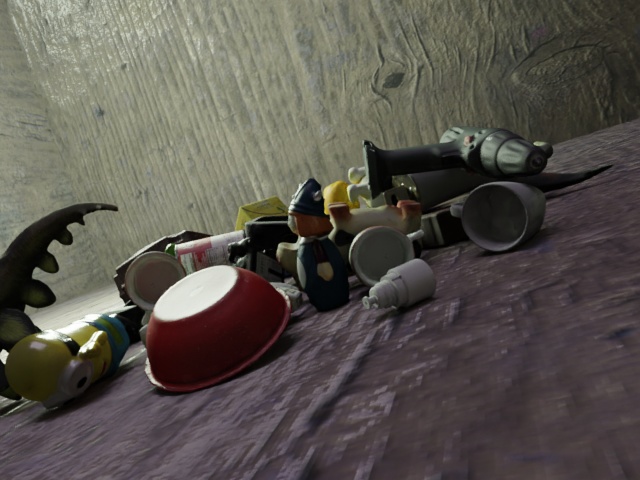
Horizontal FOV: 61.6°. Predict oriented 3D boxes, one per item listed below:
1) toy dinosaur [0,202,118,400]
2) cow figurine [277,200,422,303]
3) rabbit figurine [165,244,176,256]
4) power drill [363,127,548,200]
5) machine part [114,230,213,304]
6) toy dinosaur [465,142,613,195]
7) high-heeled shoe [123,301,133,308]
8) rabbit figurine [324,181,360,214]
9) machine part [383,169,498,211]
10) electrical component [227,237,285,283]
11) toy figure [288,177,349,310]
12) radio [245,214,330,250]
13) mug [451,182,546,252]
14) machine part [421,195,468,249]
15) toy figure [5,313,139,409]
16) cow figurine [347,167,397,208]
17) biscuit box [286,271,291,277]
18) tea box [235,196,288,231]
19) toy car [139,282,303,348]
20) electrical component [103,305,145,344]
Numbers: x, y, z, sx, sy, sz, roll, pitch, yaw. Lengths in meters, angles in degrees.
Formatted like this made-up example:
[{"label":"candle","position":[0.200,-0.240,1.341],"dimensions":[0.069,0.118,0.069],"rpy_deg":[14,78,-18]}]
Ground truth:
[{"label":"toy dinosaur","position":[-0.427,0.099,0.662],"dimensions":[0.471,0.198,0.105],"rpy_deg":[-50,-3,14]},{"label":"cow figurine","position":[0.040,0.013,0.717],"dimensions":[0.195,0.127,0.085],"rpy_deg":[-4,5,-2]},{"label":"rabbit figurine","position":[-0.182,0.065,0.899],"dimensions":[0.159,0.121,0.170],"rpy_deg":[-16,-11,-16]},{"label":"power drill","position":[0.162,-0.110,0.722],"dimensions":[0.207,0.085,0.232],"rpy_deg":[-14,17,3]},{"label":"machine part","position":[-0.316,0.063,1.147],"dimensions":[0.201,0.087,0.201],"rpy_deg":[-30,-12,11]},{"label":"toy dinosaur","position":[0.295,-0.100,0.998],"dimensions":[0.192,0.131,0.405],"rpy_deg":[-35,17,-30]},{"label":"high-heeled shoe","position":[-0.243,0.069,0.981],"dimensions":[0.249,0.086,0.145],"rpy_deg":[-41,-18,12]},{"label":"rabbit figurine","position":[0.030,-0.043,1.044],"dimensions":[0.122,0.162,0.173],"rpy_deg":[-18,-17,-18]},{"label":"machine part","position":[0.206,-0.104,0.871],"dimensions":[0.243,0.079,0.079],"rpy_deg":[-21,5,-19]},{"label":"electrical component","position":[-0.076,0.053,0.733],"dimensions":[0.048,0.075,0.119],"rpy_deg":[-17,-34,32]},{"label":"toy figure","position":[-0.004,0.005,0.636],"dimensions":[0.058,0.154,0.064],"rpy_deg":[-18,5,-32]},{"label":"radio","position":[-0.002,-0.003,0.865],"dimensions":[0.230,0.073,0.131],"rpy_deg":[-3,7,9]},{"label":"mug","position":[0.226,-0.034,0.666],"dimensions":[0.110,0.080,0.107],"rpy_deg":[3,11,43]},{"label":"machine part","position":[0.215,-0.035,0.858],"dimensions":[0.179,0.056,0.179],"rpy_deg":[-20,4,1]},{"label":"toy figure","position":[-0.285,0.134,0.630],"dimensions":[0.089,0.082,0.180],"rpy_deg":[13,10,2]},{"label":"cow figurine","position":[0.120,-0.060,0.942],"dimensions":[0.098,0.167,0.068],"rpy_deg":[-13,44,25]},{"label":"biscuit box","position":[-0.128,0.056,1.056],"dimensions":[0.203,0.062,0.059],"rpy_deg":[-17,7,19]},{"label":"tea box","position":[-0.128,-0.002,1.145],"dimensions":[0.098,0.068,0.169],"rpy_deg":[-21,-36,-39]},{"label":"toy car","position":[-0.117,0.093,0.644],"dimensions":[0.202,0.056,0.073],"rpy_deg":[-18,5,13]},{"label":"electrical component","position":[-0.353,0.152,0.853],"dimensions":[0.134,0.058,0.115],"rpy_deg":[-22,4,-39]}]
